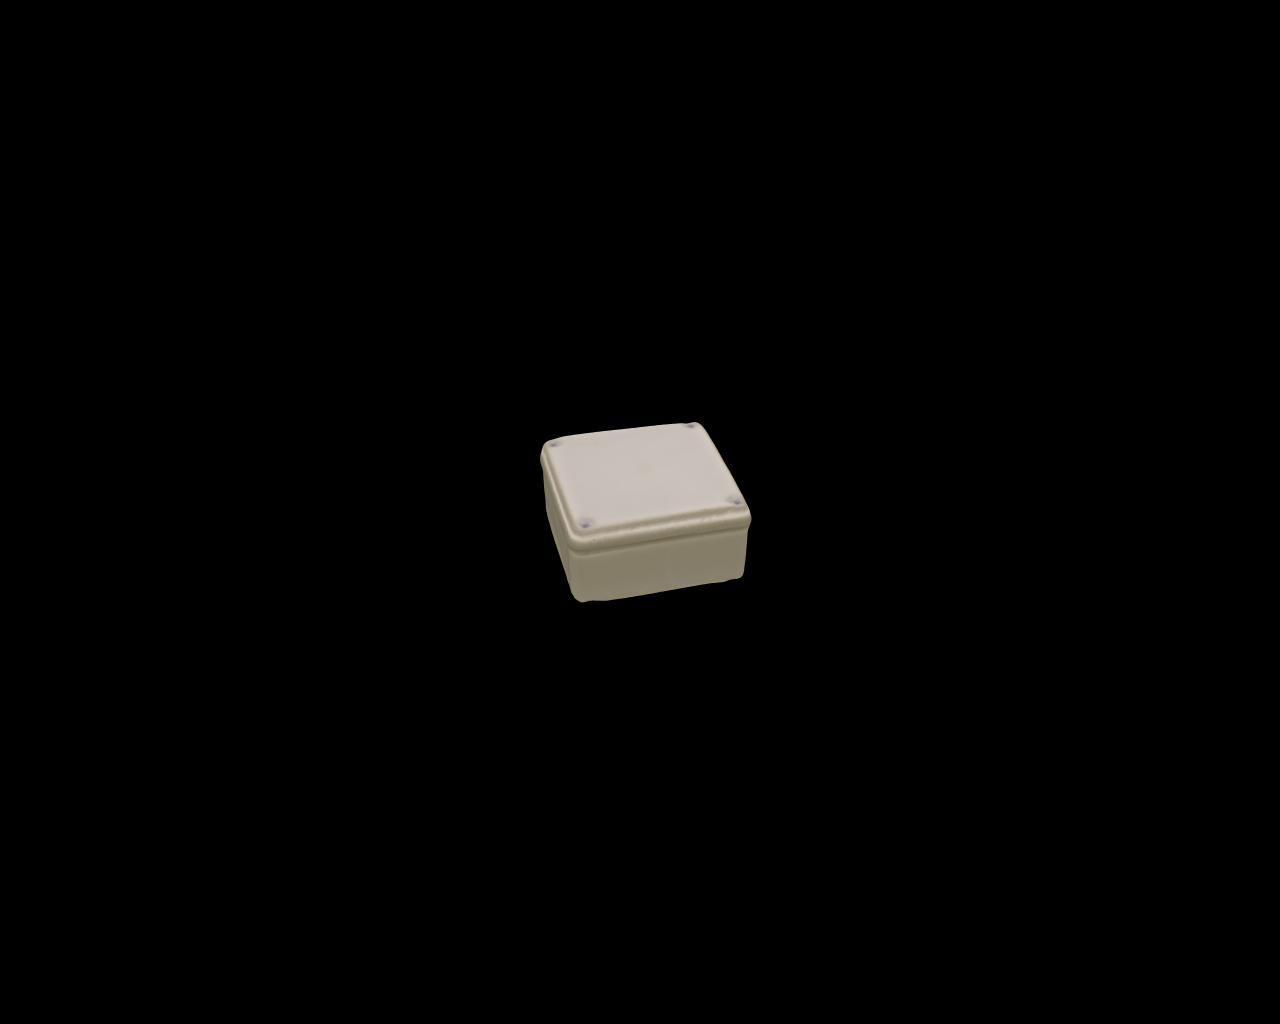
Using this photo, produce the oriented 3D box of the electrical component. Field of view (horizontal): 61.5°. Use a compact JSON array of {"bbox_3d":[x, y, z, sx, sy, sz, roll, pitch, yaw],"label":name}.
[{"bbox_3d":[0.001,-0.003,0.650,0.109,0.056,0.109,-8,36,-11],"label":"electrical component"}]
